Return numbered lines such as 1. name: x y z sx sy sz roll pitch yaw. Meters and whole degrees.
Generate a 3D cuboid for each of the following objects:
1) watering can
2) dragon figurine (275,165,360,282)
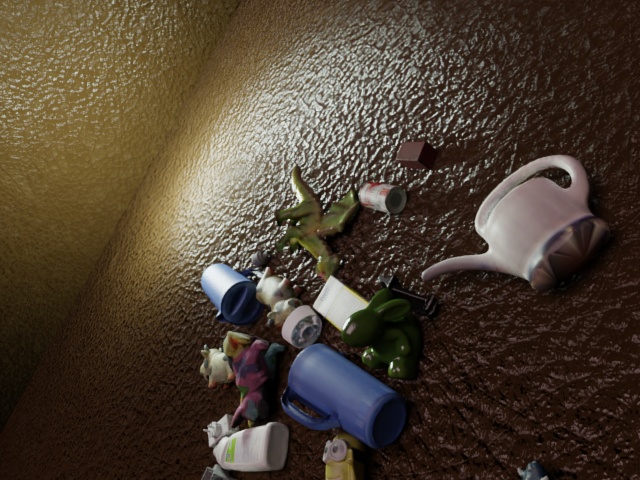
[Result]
1. watering can: 0.346 0.005 0.910 0.344 0.103 0.229 -48 38 15
2. dragon figurine: 0.004 -0.071 1.414 0.241 0.120 0.419 -12 57 26
